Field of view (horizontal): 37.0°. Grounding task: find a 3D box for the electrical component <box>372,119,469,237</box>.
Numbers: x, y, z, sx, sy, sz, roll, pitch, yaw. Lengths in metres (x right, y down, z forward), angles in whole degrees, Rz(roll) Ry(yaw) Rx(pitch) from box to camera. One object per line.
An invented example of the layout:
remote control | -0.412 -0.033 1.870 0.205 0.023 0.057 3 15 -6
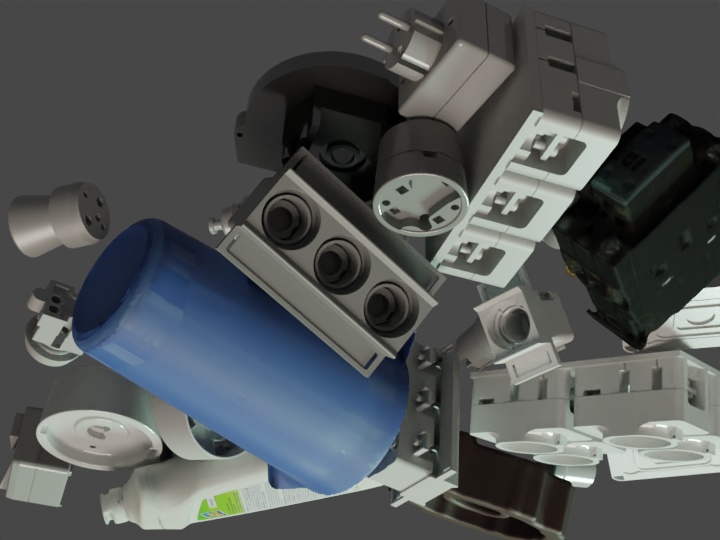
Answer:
electrical component | 0.035 -0.055 0.630 0.055 0.047 0.055 1 142 1

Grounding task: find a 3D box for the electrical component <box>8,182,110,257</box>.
electrical component | -0.210 -0.036 0.751 0.055 0.045 0.045 -11 140 16

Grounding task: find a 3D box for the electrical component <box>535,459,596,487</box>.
electrical component | 0.196 0.187 1.024 0.046 0.040 0.040 11 142 -19

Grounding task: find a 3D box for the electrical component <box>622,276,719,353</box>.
electrical component | 0.243 0.012 0.778 0.113 0.057 0.078 -6 142 10

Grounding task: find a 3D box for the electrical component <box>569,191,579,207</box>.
electrical component | 0.148 -0.066 0.701 0.061 0.035 0.035 -26 134 27

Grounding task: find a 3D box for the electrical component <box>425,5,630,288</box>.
electrical component | 0.097 -0.069 0.654 0.062 0.089 0.150 14 141 -14

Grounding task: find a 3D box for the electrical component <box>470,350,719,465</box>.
electrical component | 0.193 0.115 0.859 0.186 0.060 0.105 -11 155 41

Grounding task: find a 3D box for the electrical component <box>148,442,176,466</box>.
electrical component | -0.159 0.190 1.036 0.056 0.050 0.089 -21 137 25

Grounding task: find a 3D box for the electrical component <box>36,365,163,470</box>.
electrical component | -0.224 0.125 0.947 0.108 0.060 0.108 1 142 1

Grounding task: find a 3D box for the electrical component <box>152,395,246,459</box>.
electrical component | -0.123 0.109 0.895 0.064 0.099 0.099 -14 140 30

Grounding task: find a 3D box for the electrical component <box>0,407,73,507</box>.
electrical component | -0.305 0.180 1.022 0.061 0.061 0.096 14 141 -14

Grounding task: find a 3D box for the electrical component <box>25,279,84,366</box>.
electrical component | -0.238 0.045 0.857 0.066 0.048 0.055 22 131 -23

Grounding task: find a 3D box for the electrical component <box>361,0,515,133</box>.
electrical component | 0.039 -0.125 0.619 0.077 0.047 0.065 21 139 -22

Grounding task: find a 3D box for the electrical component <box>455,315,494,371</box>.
electrical component | 0.102 0.056 0.859 0.040 0.040 0.046 18 146 -19

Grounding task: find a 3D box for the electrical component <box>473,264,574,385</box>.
electrical component | 0.126 0.041 0.810 0.042 0.081 0.064 -29 161 35

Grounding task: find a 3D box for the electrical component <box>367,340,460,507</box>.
electrical component | 0.043 0.119 0.876 0.063 0.121 0.079 26 136 -24

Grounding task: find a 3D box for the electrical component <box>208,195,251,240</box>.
electrical component | -0.067 -0.036 0.745 0.078 0.040 0.040 -8 141 13

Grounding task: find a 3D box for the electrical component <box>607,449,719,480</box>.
electrical component | 0.270 0.137 0.939 0.113 0.057 0.078 -8 141 13

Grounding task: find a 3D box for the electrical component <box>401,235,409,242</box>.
electrical component | 0.000 0.000 0.743 0.061 0.096 0.061 10 142 -10

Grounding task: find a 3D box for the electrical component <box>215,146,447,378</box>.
electrical component | -0.019 -0.004 0.655 0.121 0.078 0.063 42 170 -16
